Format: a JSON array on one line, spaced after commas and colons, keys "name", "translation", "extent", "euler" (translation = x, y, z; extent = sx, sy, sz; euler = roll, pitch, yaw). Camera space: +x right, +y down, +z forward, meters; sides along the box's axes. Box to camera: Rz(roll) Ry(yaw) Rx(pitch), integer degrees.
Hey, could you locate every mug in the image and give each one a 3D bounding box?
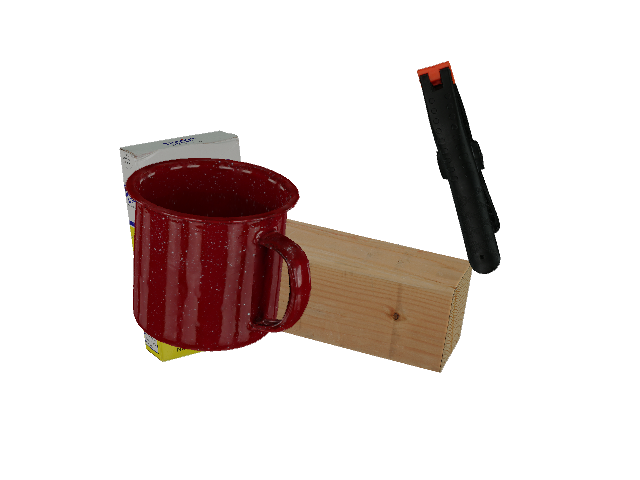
[{"name": "mug", "translation": [-0.052, 0.012, 0.582], "extent": [0.117, 0.081, 0.093], "euler": [22, 28, 32]}]

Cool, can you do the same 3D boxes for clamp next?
[{"name": "clamp", "translation": [0.116, -0.057, 0.873], "extent": [0.039, 0.171, 0.120], "euler": [-20, 21, 9]}]

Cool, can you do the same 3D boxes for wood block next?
[{"name": "wood block", "translation": [0.038, 0.052, 1.076], "extent": [0.206, 0.091, 0.090], "euler": [14, 23, 16]}]

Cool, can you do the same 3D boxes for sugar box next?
[{"name": "sugar box", "translation": [-0.107, 0.003, 0.887], "extent": [0.093, 0.176, 0.048], "euler": [-14, 20, -27]}]
